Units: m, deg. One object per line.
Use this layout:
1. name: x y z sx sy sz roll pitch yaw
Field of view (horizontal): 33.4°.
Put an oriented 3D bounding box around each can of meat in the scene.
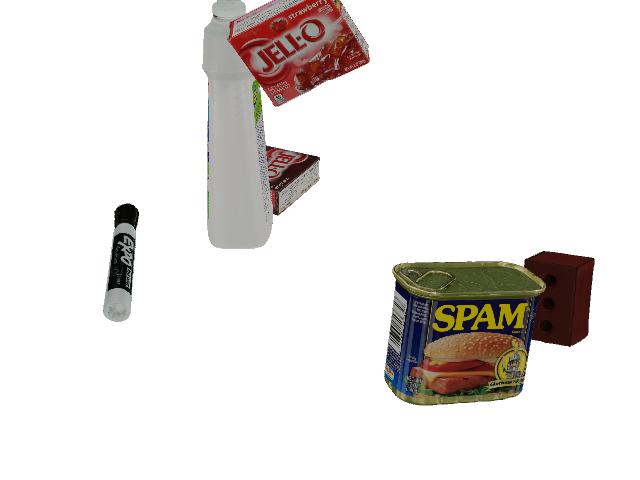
1. can of meat: 0.097 0.063 0.733 0.102 0.084 0.057 0 19 -19

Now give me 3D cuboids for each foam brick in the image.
1. foam brick: 0.220 0.054 0.996 0.053 0.078 0.051 9 15 31

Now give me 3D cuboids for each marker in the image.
1. marker: -0.145 0.012 0.782 0.020 0.020 0.121 0 38 -6

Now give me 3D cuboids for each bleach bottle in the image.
1. bleach bottle: -0.084 -0.121 1.056 0.068 0.251 0.102 -1 29 0

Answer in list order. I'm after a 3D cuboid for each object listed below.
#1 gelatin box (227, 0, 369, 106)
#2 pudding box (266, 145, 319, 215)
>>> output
1. gelatin box: -0.017 -0.154 0.835 0.089 0.030 0.073 -23 -52 19
2. pudding box: -0.064 -0.077 1.323 0.090 0.039 0.113 13 34 23
